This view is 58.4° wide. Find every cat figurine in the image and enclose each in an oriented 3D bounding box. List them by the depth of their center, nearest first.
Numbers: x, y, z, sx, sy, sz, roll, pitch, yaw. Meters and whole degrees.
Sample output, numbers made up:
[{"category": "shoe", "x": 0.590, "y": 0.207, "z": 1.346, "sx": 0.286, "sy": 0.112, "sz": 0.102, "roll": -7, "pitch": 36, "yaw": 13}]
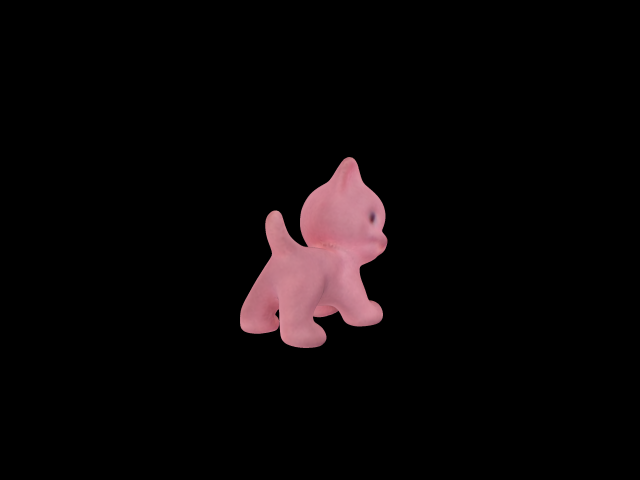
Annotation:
[{"category": "cat figurine", "x": 0.004, "y": 0.001, "z": 0.400, "sx": 0.067, "sy": 0.118, "sz": 0.128, "roll": 5, "pitch": 9, "yaw": 36}]
